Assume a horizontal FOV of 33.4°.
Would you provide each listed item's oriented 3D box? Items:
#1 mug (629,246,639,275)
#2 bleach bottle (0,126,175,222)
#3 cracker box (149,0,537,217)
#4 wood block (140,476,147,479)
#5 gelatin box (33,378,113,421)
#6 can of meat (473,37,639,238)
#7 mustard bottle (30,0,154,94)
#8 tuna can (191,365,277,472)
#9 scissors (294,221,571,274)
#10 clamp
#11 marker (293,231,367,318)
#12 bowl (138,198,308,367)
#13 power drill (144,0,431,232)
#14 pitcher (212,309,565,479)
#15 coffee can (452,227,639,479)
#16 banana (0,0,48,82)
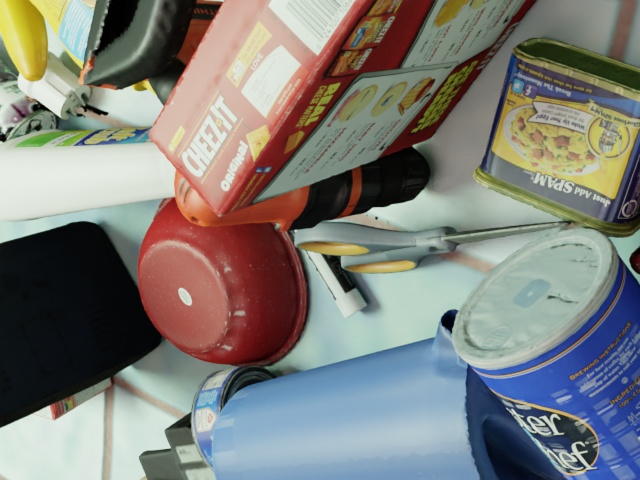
[{"bbox_3d":[0.214,-0.015,0.568,0.117,0.081,0.093,-36,85,39],"label":"mug"},{"bbox_3d":[-0.134,-0.057,0.810,0.251,0.102,0.068,-3,105,31],"label":"bleach bottle"},{"bbox_3d":[0.028,-0.112,0.582,0.072,0.213,0.164,48,128,14],"label":"cracker box"},{"bbox_3d":[-0.085,0.272,0.897,0.206,0.090,0.091,7,110,35],"label":"wood block"},{"bbox_3d":[-0.246,0.130,0.970,0.089,0.073,0.030,6,112,34],"label":"gelatin box"},{"bbox_3d":[0.149,-0.061,0.615,0.102,0.057,0.084,25,119,26],"label":"can of meat"},{"bbox_3d":[-0.168,-0.180,0.800,0.192,0.058,0.096,51,131,9],"label":"mustard bottle"},{"bbox_3d":[-0.058,0.141,0.828,0.034,0.086,0.086,-18,97,38],"label":"tuna can"},{"bbox_3d":[0.055,-0.003,0.666,0.202,0.096,0.016,-21,58,62],"label":"scissors"},{"bbox_3d":[-0.082,-0.156,0.599,0.210,0.036,0.165,-57,44,33],"label":"clamp"},{"bbox_3d":[-0.005,0.001,0.777,0.020,0.020,0.121,-34,86,40],"label":"marker"},{"bbox_3d":[-0.089,0.035,0.830,0.162,0.055,0.162,14,116,31],"label":"bowl"},{"bbox_3d":[-0.037,-0.084,0.695,0.188,0.184,0.057,53,132,34],"label":"power drill"},{"bbox_3d":[0.048,0.146,0.725,0.243,0.144,0.149,-16,65,40],"label":"pitcher"},{"bbox_3d":[0.156,0.078,0.601,0.103,0.102,0.140,-24,115,40],"label":"coffee can"},{"bbox_3d":[-0.272,-0.205,0.871,0.198,0.037,0.070,39,111,26],"label":"banana"}]
